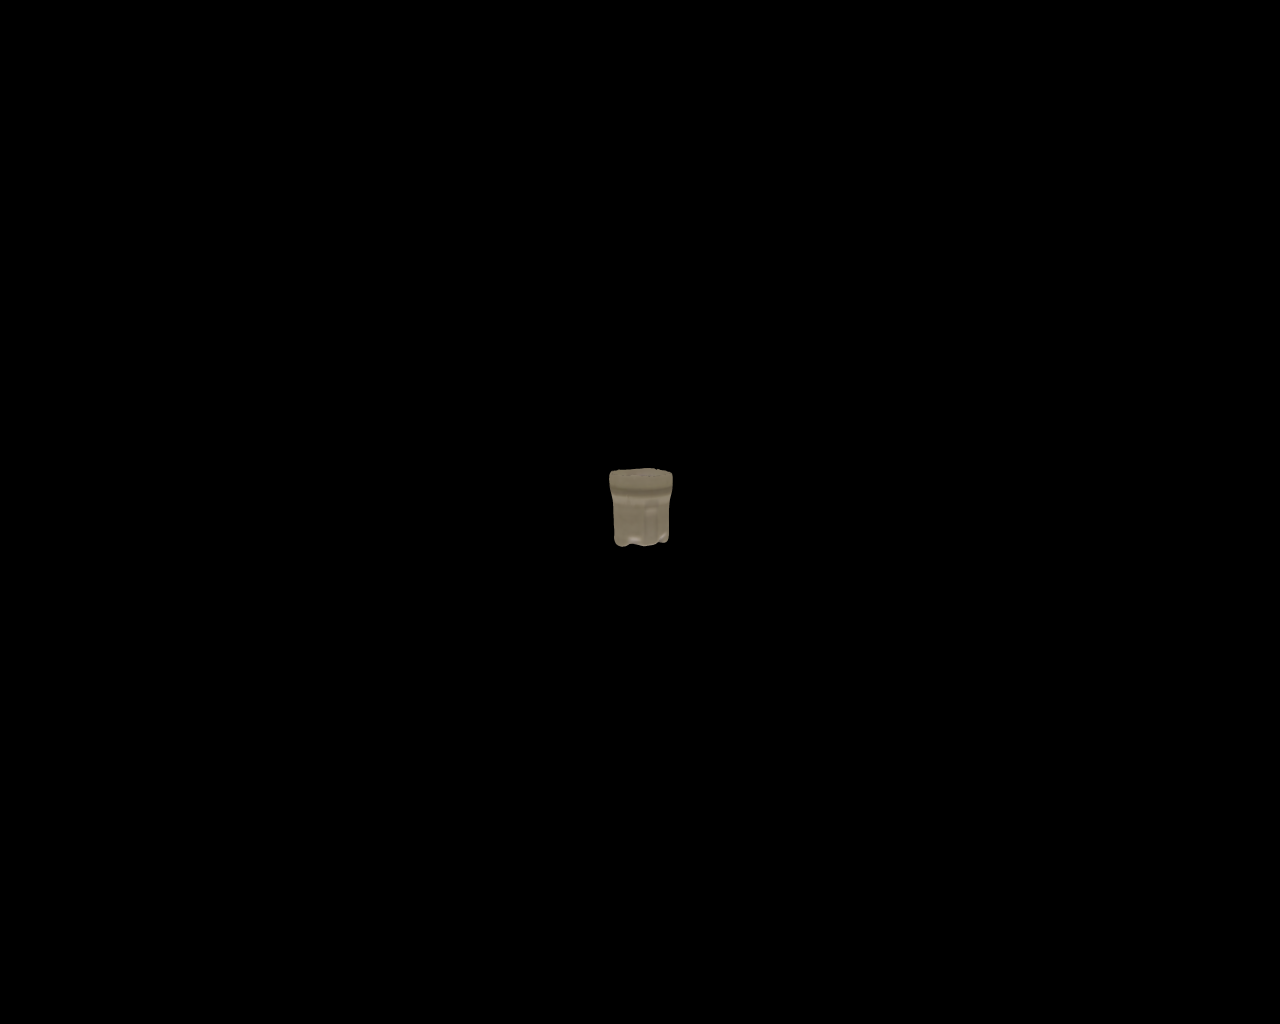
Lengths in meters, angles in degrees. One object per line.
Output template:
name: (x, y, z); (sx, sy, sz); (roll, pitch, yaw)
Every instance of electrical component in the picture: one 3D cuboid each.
electrical component: (0.001, -0.003, 0.650); (0.040, 0.046, 0.040); (0, 11, 0)
